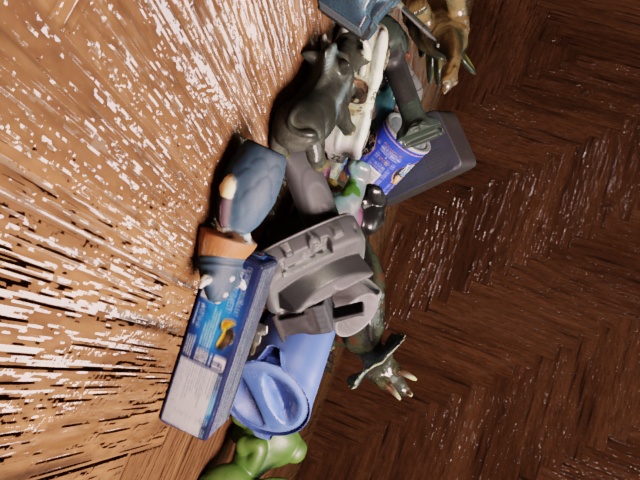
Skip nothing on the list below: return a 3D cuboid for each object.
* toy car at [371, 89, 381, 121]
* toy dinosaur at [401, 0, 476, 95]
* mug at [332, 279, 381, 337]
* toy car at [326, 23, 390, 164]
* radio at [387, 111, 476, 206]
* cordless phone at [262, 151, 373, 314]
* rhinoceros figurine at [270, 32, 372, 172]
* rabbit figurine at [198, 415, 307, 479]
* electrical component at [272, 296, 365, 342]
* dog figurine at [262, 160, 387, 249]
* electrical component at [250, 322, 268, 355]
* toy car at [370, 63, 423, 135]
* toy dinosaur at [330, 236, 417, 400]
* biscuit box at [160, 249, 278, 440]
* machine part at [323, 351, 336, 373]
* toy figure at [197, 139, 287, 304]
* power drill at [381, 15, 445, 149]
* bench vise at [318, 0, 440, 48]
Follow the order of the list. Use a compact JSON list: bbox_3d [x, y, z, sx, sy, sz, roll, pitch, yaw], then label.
[{"bbox_3d":[0.065,-0.224,0.878,0.202,0.053,0.089,-13,126,-79],"label":"toy car"},{"bbox_3d":[0.173,-0.368,0.847,0.198,0.105,0.471,62,23,-48],"label":"toy dinosaur"},{"bbox_3d":[0.035,0.080,0.835,0.109,0.107,0.080,-25,138,-30],"label":"mug"},{"bbox_3d":[0.042,-0.198,0.738,0.056,0.074,0.201,-61,166,-57],"label":"toy car"},{"bbox_3d":[0.190,-0.165,1.110,0.073,0.230,0.131,-11,80,-50],"label":"radio"},{"bbox_3d":[-0.029,-0.017,0.642,0.146,0.184,0.089,-24,-173,-21],"label":"cordless phone"},{"bbox_3d":[0.001,-0.166,0.619,0.112,0.073,0.190,80,32,-49],"label":"rhinoceros figurine"},{"bbox_3d":[-0.113,0.365,0.858,0.170,0.159,0.121,-41,163,-38],"label":"rabbit figurine"},{"bbox_3d":[-0.002,0.094,0.738,0.075,0.119,0.047,-76,150,-64],"label":"electrical component"},{"bbox_3d":[-0.002,-0.002,0.768,0.219,0.109,0.191,-63,148,-16],"label":"dog figurine"},{"bbox_3d":[-0.091,0.098,0.688,0.102,0.045,0.078,88,25,-63],"label":"electrical component"},{"bbox_3d":[0.148,-0.279,1.055,0.109,0.103,0.161,-52,157,-57],"label":"toy car"},{"bbox_3d":[0.073,0.100,0.964,0.192,0.131,0.404,2,-79,64],"label":"toy dinosaur"},{"bbox_3d":[-0.107,0.105,0.577,0.063,0.059,0.202,-11,121,-76],"label":"biscuit box"},{"bbox_3d":[-0.037,0.213,0.963,0.084,0.139,0.039,-57,132,-40],"label":"machine part"},{"bbox_3d":[-0.078,-0.016,0.508,0.154,0.064,0.058,-66,-153,6],"label":"toy figure"},{"bbox_3d":[0.138,-0.260,0.883,0.232,0.086,0.207,-8,84,-73],"label":"power drill"},{"bbox_3d":[0.084,-0.327,0.535,0.240,0.129,0.223,-54,154,15],"label":"bench vise"}]
